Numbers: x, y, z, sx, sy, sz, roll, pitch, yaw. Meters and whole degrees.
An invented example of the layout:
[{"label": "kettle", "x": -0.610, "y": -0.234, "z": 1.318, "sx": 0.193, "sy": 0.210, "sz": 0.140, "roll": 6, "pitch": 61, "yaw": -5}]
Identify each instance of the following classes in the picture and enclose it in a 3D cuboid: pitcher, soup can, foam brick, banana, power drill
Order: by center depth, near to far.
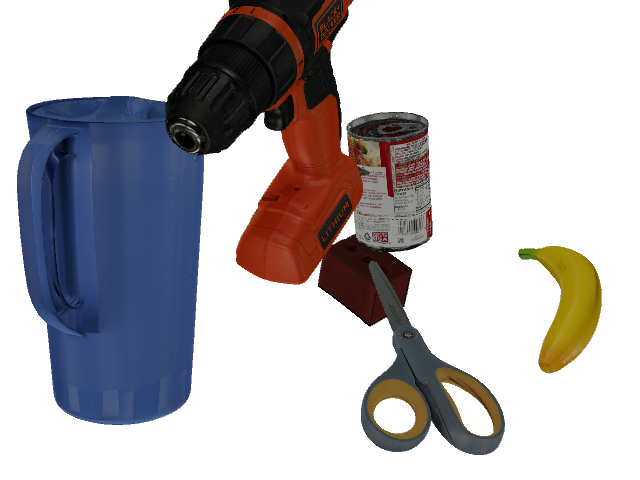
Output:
[{"label": "power drill", "x": -0.023, "y": -0.063, "z": 0.625, "sx": 0.057, "sy": 0.188, "sz": 0.184, "roll": 19, "pitch": 51, "yaw": 20}, {"label": "pitcher", "x": -0.158, "y": 0.015, "z": 0.811, "sx": 0.149, "sy": 0.243, "sz": 0.145, "roll": -4, "pitch": 16, "yaw": -22}, {"label": "soup can", "x": 0.060, "y": -0.049, "z": 0.898, "sx": 0.068, "sy": 0.102, "sz": 0.068, "roll": -5, "pitch": 24, "yaw": 2}, {"label": "banana", "x": 0.231, "y": 0.056, "z": 1.002, "sx": 0.070, "sy": 0.037, "sz": 0.197, "roll": -26, "pitch": 24, "yaw": 18}, {"label": "foam brick", "x": 0.044, "y": 0.038, "z": 1.066, "sx": 0.052, "sy": 0.051, "sz": 0.078, "roll": -26, "pitch": 48, "yaw": -36}]

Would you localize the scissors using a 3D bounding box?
[{"label": "scissors", "x": 0.045, "y": 0.076, "z": 0.708, "sx": 0.096, "sy": 0.016, "sz": 0.202, "roll": -12, "pitch": 36, "yaw": -24}]
